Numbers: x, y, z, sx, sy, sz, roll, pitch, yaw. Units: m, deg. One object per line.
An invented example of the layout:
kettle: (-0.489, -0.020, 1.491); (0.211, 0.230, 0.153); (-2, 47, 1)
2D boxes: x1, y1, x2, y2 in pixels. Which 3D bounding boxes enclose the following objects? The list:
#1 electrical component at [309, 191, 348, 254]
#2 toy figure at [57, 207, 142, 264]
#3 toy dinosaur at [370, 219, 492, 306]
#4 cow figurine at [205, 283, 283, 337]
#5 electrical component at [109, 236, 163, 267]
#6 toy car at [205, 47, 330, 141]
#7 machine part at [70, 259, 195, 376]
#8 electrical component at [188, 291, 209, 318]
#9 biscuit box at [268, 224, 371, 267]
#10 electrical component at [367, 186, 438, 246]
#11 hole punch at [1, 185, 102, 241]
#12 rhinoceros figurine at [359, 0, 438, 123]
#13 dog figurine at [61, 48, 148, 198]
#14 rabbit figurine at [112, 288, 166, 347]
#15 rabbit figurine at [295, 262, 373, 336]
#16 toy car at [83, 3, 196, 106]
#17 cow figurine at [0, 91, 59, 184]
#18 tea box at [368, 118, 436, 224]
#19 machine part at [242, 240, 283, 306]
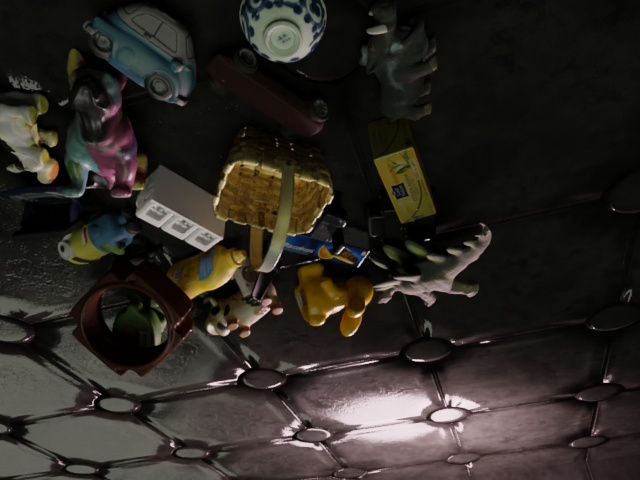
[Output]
electrical component: (0.015, -0.030, 1.004); (0.048, 0.119, 0.075); (17, 139, -23)
toy figure: (-0.426, -0.004, 1.044); (0.180, 0.082, 0.089); (-19, 137, 15)
toy dinosaur: (0.218, 0.056, 1.060); (0.198, 0.105, 0.471); (6, 156, -23)
cow figurine: (-0.186, 0.153, 1.228); (0.195, 0.127, 0.085); (-36, 132, 15)
electrical component: (-0.387, 0.028, 1.114); (0.102, 0.045, 0.078); (-28, 162, 31)
toy car: (-0.078, -0.223, 0.821); (0.202, 0.053, 0.089); (28, 151, -30)
machine part: (-0.373, 0.157, 1.072); (0.201, 0.087, 0.201); (-42, 98, 14)
electrical component: (-0.289, 0.148, 1.243); (0.094, 0.063, 0.021); (-34, 131, 31)
biscuit box: (-0.002, -0.003, 1.080); (0.203, 0.059, 0.062); (13, 138, -18)
electrical component: (0.159, -0.043, 1.045); (0.134, 0.058, 0.114); (-7, 138, 4)
hole punch: (-0.486, -0.060, 0.961); (0.142, 0.116, 0.092); (-8, 108, 7)
rhinoceros figurine: (0.114, -0.259, 0.780); (0.112, 0.073, 0.190); (0, 143, 14)
dog figurine: (-0.331, -0.178, 0.831); (0.108, 0.192, 0.219); (4, 105, -4)
rabbit figurine: (-0.403, 0.174, 1.218); (0.121, 0.170, 0.159); (-7, 99, 2)
rabbit figurine: (0.044, 0.122, 1.184); (0.173, 0.162, 0.121); (-7, 131, -23)
toy car: (-0.229, -0.267, 0.736); (0.161, 0.109, 0.103); (36, 105, -22)
cow figurine: (-0.481, -0.160, 0.863); (0.098, 0.068, 0.167); (8, 136, -4)
tea box: (0.142, -0.120, 0.920); (0.068, 0.098, 0.169); (-18, 136, 16)
machine part: (-0.116, 0.074, 1.111); (0.039, 0.139, 0.084); (7, 147, 24)
